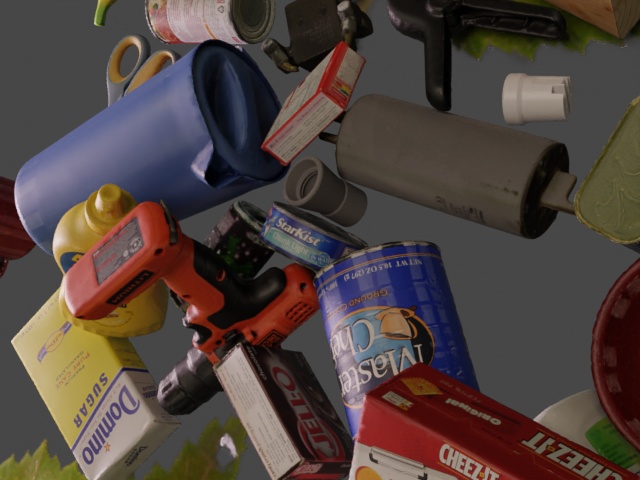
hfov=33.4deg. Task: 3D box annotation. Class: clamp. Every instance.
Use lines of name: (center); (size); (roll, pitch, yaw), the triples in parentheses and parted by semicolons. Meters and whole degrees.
clamp: (0.098, -0.173, 0.853); (0.120, 0.039, 0.172); (-36, 48, -12)

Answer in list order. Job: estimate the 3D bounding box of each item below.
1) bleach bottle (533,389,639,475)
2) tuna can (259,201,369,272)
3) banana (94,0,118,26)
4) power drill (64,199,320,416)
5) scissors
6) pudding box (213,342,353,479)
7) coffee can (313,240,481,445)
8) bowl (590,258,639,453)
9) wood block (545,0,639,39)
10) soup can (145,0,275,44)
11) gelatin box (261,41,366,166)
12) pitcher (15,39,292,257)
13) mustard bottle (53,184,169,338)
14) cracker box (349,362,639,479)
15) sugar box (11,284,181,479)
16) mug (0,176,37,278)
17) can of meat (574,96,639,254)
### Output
bleach bottle: (0.229, 0.213, 0.685); (0.251, 0.102, 0.068); (49, 116, 22)
tuna can: (-0.006, 0.001, 0.869); (0.086, 0.086, 0.034); (29, 97, 32)
banana: (-0.149, -0.276, 1.048); (0.198, 0.037, 0.069); (-18, 90, 29)
power drill: (-0.112, 0.060, 0.865); (0.185, 0.187, 0.057); (-42, 45, 15)
scissors: (-0.215, -0.124, 1.065); (0.202, 0.016, 0.096); (-42, 61, 16)
pudding box: (-0.025, 0.139, 0.849); (0.039, 0.089, 0.113); (-43, 61, 17)
coffee can: (0.060, 0.084, 0.801); (0.103, 0.102, 0.140); (-24, 68, 25)
bowl: (0.266, 0.078, 0.705); (0.162, 0.055, 0.162); (-7, 76, 30)
wood block: (0.165, -0.250, 0.808); (0.206, 0.090, 0.091); (38, 85, 32)
soup can: (-0.101, -0.214, 0.983); (0.102, 0.068, 0.068); (7, 83, 33)
gelatin box: (-0.005, -0.112, 0.886); (0.089, 0.030, 0.073); (-41, 19, 41)
pitcher: (-0.153, -0.076, 0.962); (0.243, 0.149, 0.145); (-23, 83, 29)
mustard bottle: (-0.175, 0.014, 0.904); (0.096, 0.192, 0.058); (10, 56, -3)
cracker box: (0.096, 0.209, 0.687); (0.164, 0.071, 0.214); (26, 122, 30)
sugar box: (-0.211, 0.131, 0.989); (0.093, 0.048, 0.176); (-47, 59, 15)
mug: (-0.333, -0.013, 1.073); (0.093, 0.081, 0.117); (-7, 76, 30)
can of meat: (0.231, -0.041, 0.735); (0.058, 0.083, 0.102); (34, 98, 32)
